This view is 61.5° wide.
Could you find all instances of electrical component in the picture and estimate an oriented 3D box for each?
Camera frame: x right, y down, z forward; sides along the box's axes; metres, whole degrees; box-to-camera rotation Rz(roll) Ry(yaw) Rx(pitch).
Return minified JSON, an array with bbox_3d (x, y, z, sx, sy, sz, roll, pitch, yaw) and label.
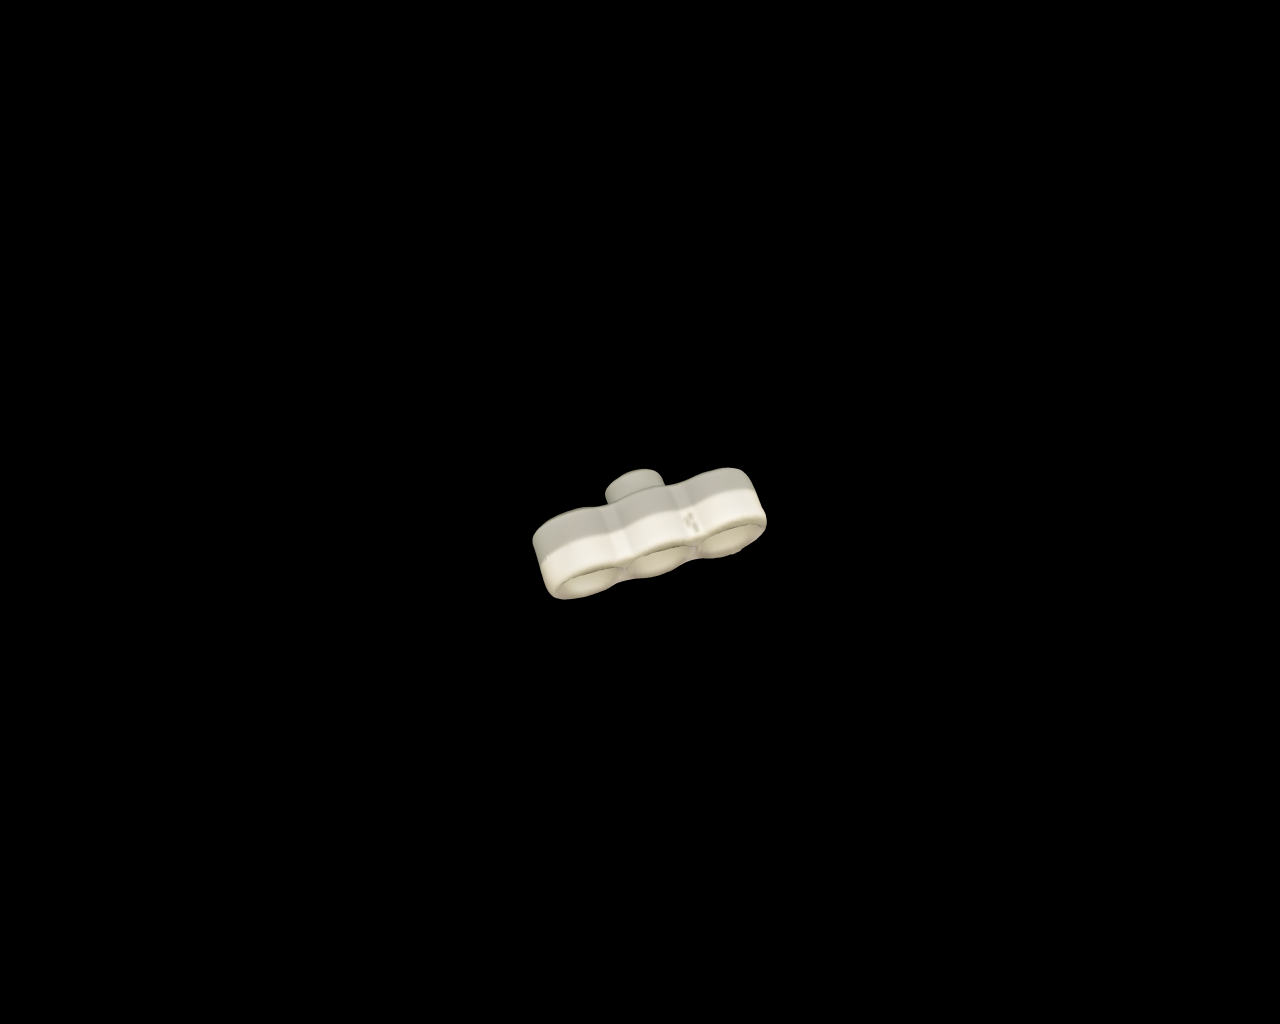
[{"bbox_3d":[0.001,-0.003,0.650,0.138,0.074,0.052,-17,-22,-7],"label":"electrical component"}]
